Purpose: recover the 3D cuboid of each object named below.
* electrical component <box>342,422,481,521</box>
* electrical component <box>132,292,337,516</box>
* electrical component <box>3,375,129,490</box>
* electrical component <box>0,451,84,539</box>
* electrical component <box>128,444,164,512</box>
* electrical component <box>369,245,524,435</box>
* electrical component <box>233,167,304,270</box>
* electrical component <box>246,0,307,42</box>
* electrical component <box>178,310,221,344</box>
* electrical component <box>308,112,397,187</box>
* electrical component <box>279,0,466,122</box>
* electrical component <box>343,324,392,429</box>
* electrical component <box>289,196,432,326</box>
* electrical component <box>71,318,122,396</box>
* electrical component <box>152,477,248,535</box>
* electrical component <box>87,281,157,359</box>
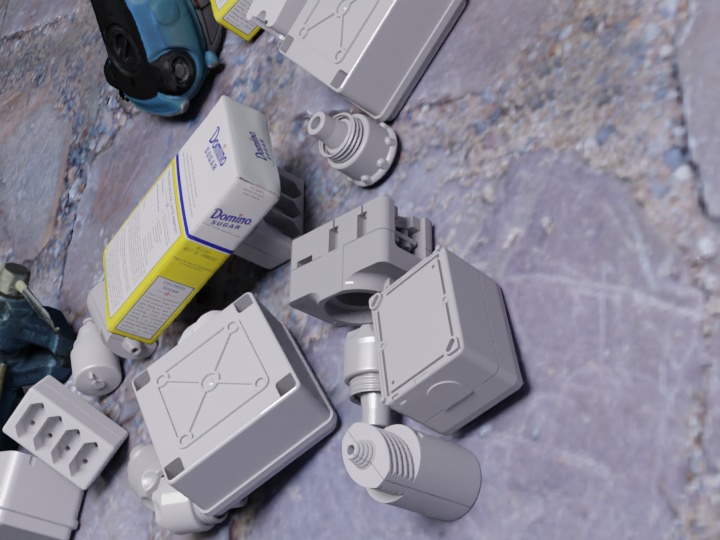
[{"bbox_3d":[0.024,0.108,0.590,0.043,0.081,0.043,-26,52,38],"label":"electrical component"},{"bbox_3d":[-0.086,0.089,0.722,0.109,0.056,0.108,-37,42,2],"label":"electrical component"},{"bbox_3d":[-0.236,0.128,0.892,0.047,0.083,0.075,-53,1,14],"label":"electrical component"},{"bbox_3d":[-0.293,0.194,0.909,0.113,0.078,0.057,-14,57,44],"label":"electrical component"},{"bbox_3d":[-0.152,0.150,0.800,0.062,0.043,0.043,28,92,53],"label":"electrical component"},{"bbox_3d":[0.050,0.038,0.621,0.062,0.061,0.096,-39,37,29],"label":"electrical component"},{"bbox_3d":[-0.085,-0.035,0.821,0.077,0.047,0.065,-27,52,38],"label":"electrical component"},{"bbox_3d":[-0.040,-0.226,0.867,0.050,0.056,0.089,32,95,52],"label":"electrical component"},{"bbox_3d":[-0.117,0.060,0.809,0.062,0.048,0.048,-26,52,47],"label":"electrical component"},{"bbox_3d":[-0.008,-0.090,0.751,0.048,0.062,0.048,-26,52,38],"label":"electrical component"},{"bbox_3d":[0.007,-0.179,0.787,0.108,0.056,0.109,-57,39,9],"label":"electrical component"},{"bbox_3d":[0.011,0.067,0.658,0.043,0.043,0.062,-22,56,41],"label":"electrical component"},{"bbox_3d":[0.000,0.000,0.702,0.089,0.050,0.055,-25,53,39],"label":"electrical component"},{"bbox_3d":[-0.231,0.073,0.934,0.040,0.040,0.078,-45,42,23],"label":"electrical component"},{"bbox_3d":[-0.109,0.159,0.747,0.062,0.043,0.043,-13,58,21],"label":"electrical component"},{"bbox_3d":[-0.201,0.046,0.912,0.043,0.043,0.081,-54,39,12],"label":"electrical component"}]
